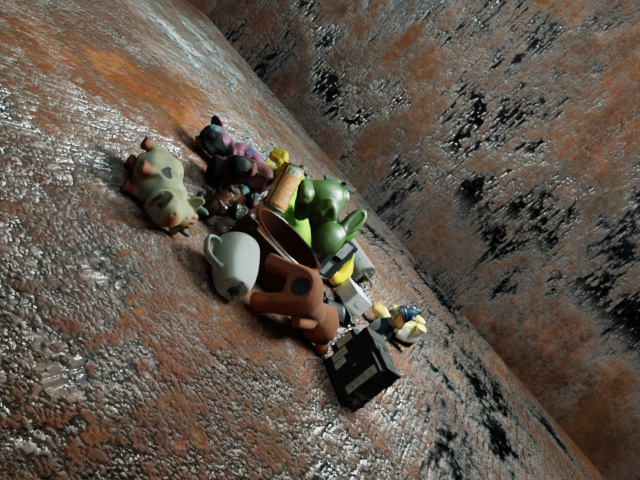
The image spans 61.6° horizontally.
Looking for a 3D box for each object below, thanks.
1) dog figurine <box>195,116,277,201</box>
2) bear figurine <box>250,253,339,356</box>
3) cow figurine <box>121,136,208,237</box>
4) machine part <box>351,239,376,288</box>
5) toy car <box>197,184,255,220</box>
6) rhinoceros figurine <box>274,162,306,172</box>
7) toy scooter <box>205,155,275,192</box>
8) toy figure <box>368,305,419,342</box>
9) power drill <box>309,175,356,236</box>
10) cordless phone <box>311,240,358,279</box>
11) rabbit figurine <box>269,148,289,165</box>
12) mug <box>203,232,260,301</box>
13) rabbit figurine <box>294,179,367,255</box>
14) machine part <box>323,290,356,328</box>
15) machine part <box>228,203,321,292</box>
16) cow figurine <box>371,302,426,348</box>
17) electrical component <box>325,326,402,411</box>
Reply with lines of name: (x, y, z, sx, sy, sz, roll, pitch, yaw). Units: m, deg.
dog figurine: (-0.216, -0.212, 1.371, 0.219, 0.108, 0.191, 48, 14, 10)
bear figurine: (-0.035, 0.126, 1.000, 0.132, 0.120, 0.195, 10, -29, 16)
cow figurine: (-0.262, -0.083, 0.906, 0.127, 0.085, 0.195, 31, 19, -33)
machine part: (0.101, 0.050, 1.682, 0.079, 0.079, 0.243, 31, 22, -51)
toy car: (-0.192, -0.087, 1.124, 0.089, 0.053, 0.202, 12, 15, 4)
rhinoceros figurine: (-0.081, -0.152, 1.479, 0.190, 0.112, 0.073, 46, -26, 31)
toy scooter: (-0.171, -0.149, 1.226, 0.135, 0.075, 0.184, 15, -7, -35)
toy figure: (0.168, 0.203, 1.284, 0.057, 0.154, 0.064, 37, 18, -48)
power drill: (0.029, -0.070, 1.537, 0.086, 0.207, 0.232, 8, 21, -25)
cordless phone: (-0.003, -0.005, 1.369, 0.088, 0.146, 0.184, 32, 15, -45)
rabbit figurine: (-0.093, -0.162, 1.596, 0.173, 0.122, 0.162, 32, -16, 23)
mug: (-0.150, 0.042, 0.902, 0.109, 0.081, 0.107, 46, 21, -34)
rabbit figurine: (0.019, -0.039, 1.235, 0.159, 0.121, 0.170, 2, 62, -18)
machine part: (0.035, 0.159, 1.249, 0.138, 0.039, 0.084, 33, 28, -54)
machine part: (-0.092, 0.025, 1.121, 0.201, 0.087, 0.201, 46, 12, -6)
cow figurine: (0.202, 0.234, 1.480, 0.167, 0.098, 0.068, 25, 24, -12)
electrical component: (0.075, 0.230, 0.999, 0.058, 0.115, 0.134, 41, 16, -37)
